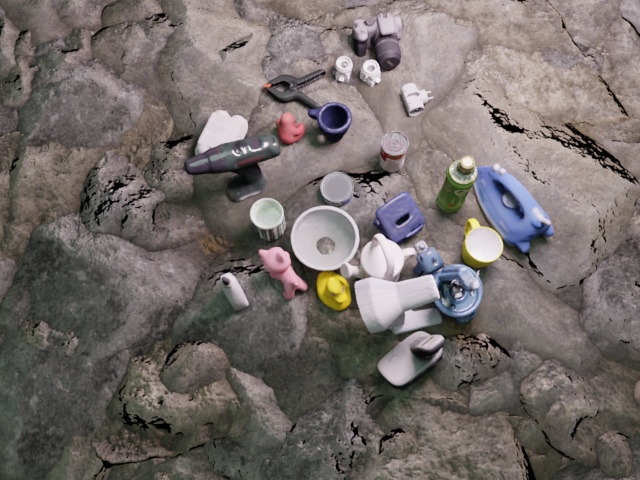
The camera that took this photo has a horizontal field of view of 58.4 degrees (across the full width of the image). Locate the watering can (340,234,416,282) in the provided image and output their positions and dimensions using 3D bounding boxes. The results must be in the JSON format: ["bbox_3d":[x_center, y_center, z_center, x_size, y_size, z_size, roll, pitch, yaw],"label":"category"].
[{"bbox_3d":[0.136,0.053,1.324,0.173,0.194,0.101,-39,74,-11],"label":"watering can"}]

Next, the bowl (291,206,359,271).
[{"bbox_3d":[0.013,0.005,1.406,0.167,0.075,0.167,0,71,1],"label":"bowl"}]

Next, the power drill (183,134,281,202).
[{"bbox_3d":[-0.203,-0.175,1.402,0.229,0.208,0.075,-24,72,-6],"label":"power drill"}]

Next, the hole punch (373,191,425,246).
[{"bbox_3d":[0.199,-0.051,1.412,0.109,0.091,0.101,-35,74,-10],"label":"hole punch"}]

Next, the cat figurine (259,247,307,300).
[{"bbox_3d":[-0.089,0.070,1.364,0.067,0.118,0.127,-36,74,-10],"label":"cat figurine"}]

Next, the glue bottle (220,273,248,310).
[{"bbox_3d":[-0.206,0.110,1.324,0.037,0.173,0.078,-25,72,-7],"label":"glue bottle"}]

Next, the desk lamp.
[{"bbox_3d":[0.179,0.140,1.283,0.203,0.213,0.118,-13,71,-3],"label":"desk lamp"}]

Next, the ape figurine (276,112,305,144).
[{"bbox_3d":[-0.083,-0.300,1.504,0.077,0.092,0.076,31,75,11],"label":"ape figurine"}]

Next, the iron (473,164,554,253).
[{"bbox_3d":[0.464,-0.105,1.397,0.119,0.141,0.258,-32,73,-9],"label":"iron"}]

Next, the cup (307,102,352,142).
[{"bbox_3d":[0.025,-0.303,1.500,0.117,0.095,0.092,15,72,7],"label":"cup"}]

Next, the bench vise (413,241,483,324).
[{"bbox_3d":[0.282,0.090,1.294,0.207,0.220,0.121,35,76,13],"label":"bench vise"}]

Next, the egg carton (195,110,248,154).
[{"bbox_3d":[-0.257,-0.268,1.509,0.107,0.069,0.150,18,73,8],"label":"egg carton"}]

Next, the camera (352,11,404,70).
[{"bbox_3d":[0.166,-0.546,1.577,0.143,0.101,0.137,-8,71,-1],"label":"camera"}]

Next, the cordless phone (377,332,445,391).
[{"bbox_3d":[0.205,0.258,1.257,0.148,0.185,0.094,-38,74,-11],"label":"cordless phone"}]

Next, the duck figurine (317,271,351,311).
[{"bbox_3d":[0.032,0.113,1.363,0.077,0.086,0.104,-31,73,-8],"label":"duck figurine"}]
